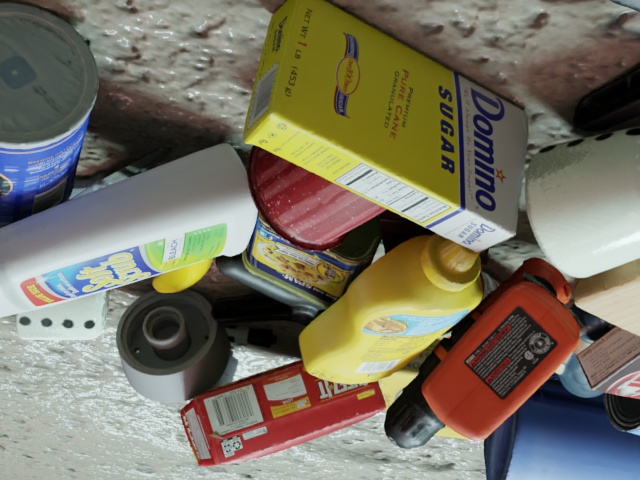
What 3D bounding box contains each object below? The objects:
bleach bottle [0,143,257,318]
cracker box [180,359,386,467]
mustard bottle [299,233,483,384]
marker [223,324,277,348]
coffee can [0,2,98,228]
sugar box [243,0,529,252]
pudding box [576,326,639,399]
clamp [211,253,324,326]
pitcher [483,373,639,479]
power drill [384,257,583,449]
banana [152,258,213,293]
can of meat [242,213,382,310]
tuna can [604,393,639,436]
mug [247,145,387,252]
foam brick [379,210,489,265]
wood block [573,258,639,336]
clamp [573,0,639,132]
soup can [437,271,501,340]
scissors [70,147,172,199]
[{"bbox_3d":[-0.171,0.008,0.760,0.250,0.068,0.103,-21,162,-21],"label":"bleach bottle"},{"bbox_3d":[-0.043,0.165,1.033,0.164,0.072,0.214,-17,171,-14],"label":"cracker box"},{"bbox_3d":[0.061,0.045,0.765,0.096,0.058,0.192,-1,154,-25],"label":"mustard bottle"},{"bbox_3d":[-0.104,0.095,1.105,0.121,0.020,0.020,7,153,10],"label":"marker"},{"bbox_3d":[-0.210,-0.078,0.721,0.102,0.102,0.140,18,153,-11],"label":"coffee can"},{"bbox_3d":[0.045,-0.069,0.644,0.176,0.093,0.048,22,152,-21],"label":"sugar box"},{"bbox_3d":[0.273,0.082,0.840,0.089,0.039,0.114,14,132,-39],"label":"pudding box"},{"bbox_3d":[-0.022,0.058,0.978,0.171,0.039,0.120,16,155,-9],"label":"clamp"},{"bbox_3d":[0.290,0.203,1.051,0.243,0.145,0.149,9,166,-1],"label":"pitcher"},{"bbox_3d":[0.110,0.088,0.753,0.057,0.184,0.187,42,-177,4],"label":"power drill"},{"bbox_3d":[-0.123,0.001,0.913,0.070,0.037,0.198,15,154,9],"label":"banana"},{"bbox_3d":[-0.006,0.001,0.826,0.102,0.057,0.084,25,152,5],"label":"can of meat"},{"bbox_3d":[0.288,0.130,0.936,0.033,0.086,0.086,18,153,-16],"label":"tuna can"},{"bbox_3d":[0.005,-0.059,0.702,0.082,0.093,0.117,-29,96,46],"label":"mug"},{"bbox_3d":[0.085,-0.020,0.769,0.078,0.051,0.053,6,152,12],"label":"foam brick"},{"bbox_3d":[0.265,-0.010,0.669,0.090,0.090,0.206,24,151,-22],"label":"wood block"},{"bbox_3d":[0.212,-0.114,0.549,0.210,0.036,0.164,-2,153,31],"label":"clamp"},{"bbox_3d":[0.141,0.068,0.896,0.102,0.068,0.069,30,148,-32],"label":"soup can"},{"bbox_3d":[-0.195,-0.049,0.866,0.096,0.016,0.202,21,151,-18],"label":"scissors"}]
